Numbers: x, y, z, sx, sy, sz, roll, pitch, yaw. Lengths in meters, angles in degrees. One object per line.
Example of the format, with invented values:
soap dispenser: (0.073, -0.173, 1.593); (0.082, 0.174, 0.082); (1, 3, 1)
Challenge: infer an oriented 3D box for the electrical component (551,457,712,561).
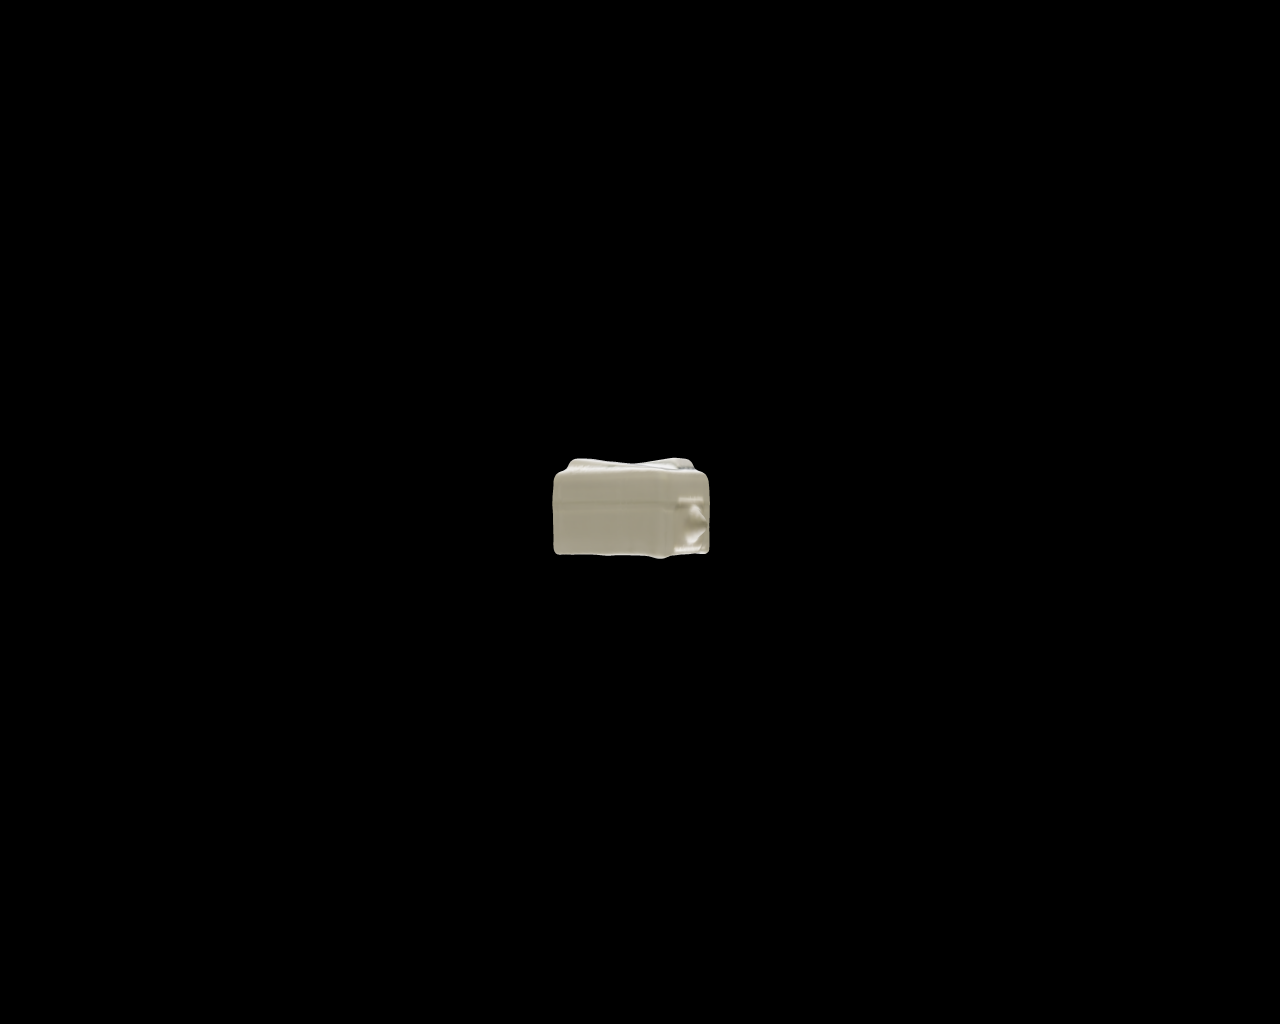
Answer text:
electrical component: (0.001, -0.003, 0.650); (0.096, 0.061, 0.062); (0, 0, 32)
